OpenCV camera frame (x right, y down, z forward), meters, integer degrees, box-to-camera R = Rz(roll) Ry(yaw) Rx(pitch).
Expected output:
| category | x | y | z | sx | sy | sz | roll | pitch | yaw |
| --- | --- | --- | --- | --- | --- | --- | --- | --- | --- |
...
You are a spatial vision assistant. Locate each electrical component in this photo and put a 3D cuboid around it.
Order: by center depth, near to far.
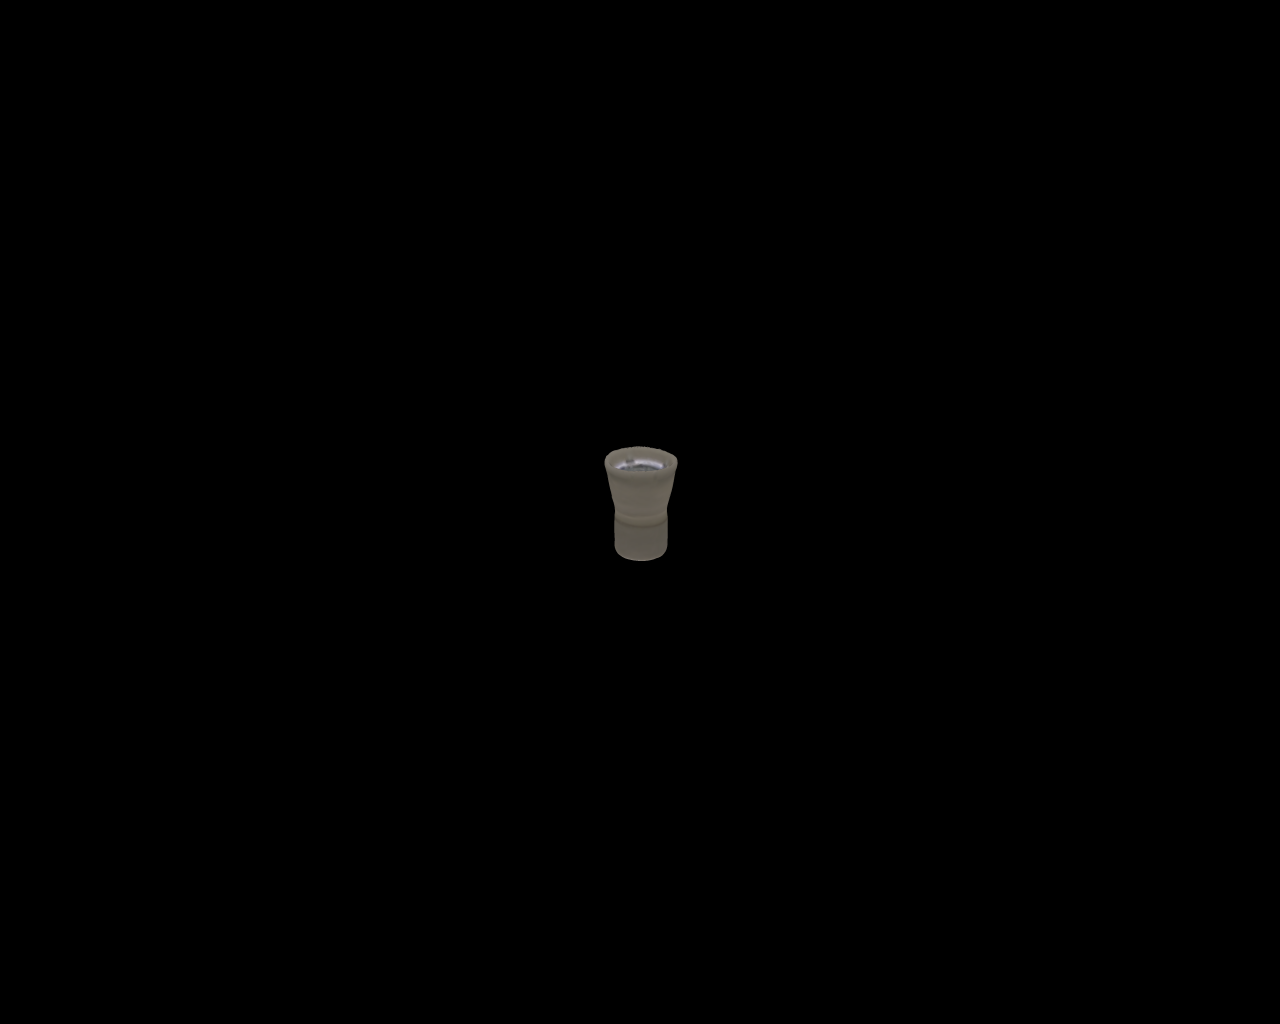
| category | x | y | z | sx | sy | sz | roll | pitch | yaw |
| --- | --- | --- | --- | --- | --- | --- | --- | --- | --- |
| electrical component | 0.001 | -0.003 | 0.650 | 0.044 | 0.065 | 0.044 | 0 | 25 | 0 |
